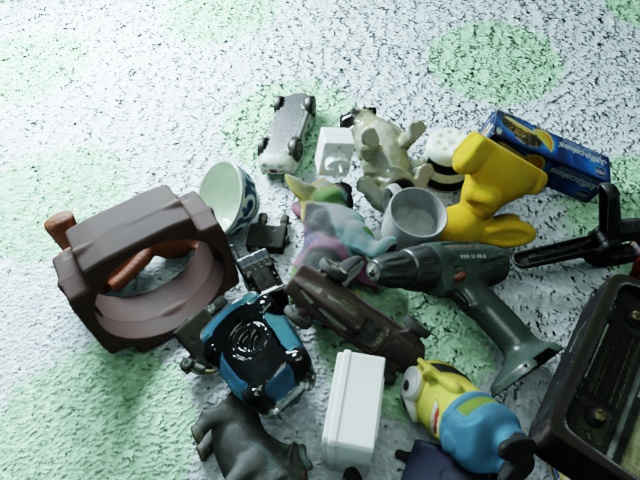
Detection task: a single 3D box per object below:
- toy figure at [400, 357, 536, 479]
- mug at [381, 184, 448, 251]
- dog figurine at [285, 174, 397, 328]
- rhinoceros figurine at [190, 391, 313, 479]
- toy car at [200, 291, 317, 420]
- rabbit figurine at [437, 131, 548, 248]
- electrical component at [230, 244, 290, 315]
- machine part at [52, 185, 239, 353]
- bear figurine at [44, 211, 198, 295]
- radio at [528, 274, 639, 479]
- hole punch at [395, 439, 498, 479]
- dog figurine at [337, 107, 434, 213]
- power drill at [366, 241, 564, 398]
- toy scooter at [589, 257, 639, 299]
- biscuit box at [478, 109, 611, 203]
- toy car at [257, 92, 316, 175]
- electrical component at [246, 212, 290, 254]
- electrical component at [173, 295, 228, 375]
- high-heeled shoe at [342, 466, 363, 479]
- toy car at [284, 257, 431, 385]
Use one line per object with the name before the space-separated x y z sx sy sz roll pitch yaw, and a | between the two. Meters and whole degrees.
toy figure | 0.160 0.198 0.596 0.180 0.089 0.082 25 93 59
mug | 0.120 -0.021 0.773 0.081 0.107 0.110 -28 65 -22
dog figurine | -0.002 -0.002 0.780 0.191 0.108 0.219 -34 54 -17
rhinoceros figurine | -0.068 0.261 0.609 0.112 0.073 0.190 -27 53 -28
toy car | -0.064 0.148 0.659 0.109 0.102 0.162 -42 54 -10
rabbit figurine | 0.235 -0.053 0.788 0.162 0.173 0.122 33 14 -8
electrical component | -0.087 0.050 0.763 0.048 0.074 0.119 -23 52 -12
machine part | -0.218 0.040 0.699 0.201 0.200 0.087 -31 55 -17
bear figurine | -0.271 -0.002 0.783 0.196 0.131 0.120 -28 52 -9
radio | 0.319 0.149 0.553 0.131 0.073 0.229 29 57 20
hole punch | 0.136 0.277 0.570 0.142 0.092 0.116 15 52 19
dog figurine | 0.094 -0.129 0.886 0.121 0.172 0.191 0 16 -13
power drill | 0.187 0.089 0.676 0.232 0.086 0.207 -10 50 -40
toy scooter | 0.423 0.083 0.701 0.184 0.075 0.135 -12 53 -9
biscuit box | 0.348 -0.129 0.840 0.203 0.062 0.059 21 57 -3
toy car | -0.057 -0.194 0.956 0.074 0.056 0.202 4 52 15
electrical component | -0.080 -0.001 0.831 0.063 0.021 0.094 6 56 8
electrical component | -0.147 0.131 0.712 0.102 0.045 0.078 -35 94 -24
high-heeled shoe | 0.083 0.350 0.512 0.145 0.086 0.249 -5 65 13
toy car | 0.047 0.101 0.658 0.089 0.202 0.053 -51 17 8
